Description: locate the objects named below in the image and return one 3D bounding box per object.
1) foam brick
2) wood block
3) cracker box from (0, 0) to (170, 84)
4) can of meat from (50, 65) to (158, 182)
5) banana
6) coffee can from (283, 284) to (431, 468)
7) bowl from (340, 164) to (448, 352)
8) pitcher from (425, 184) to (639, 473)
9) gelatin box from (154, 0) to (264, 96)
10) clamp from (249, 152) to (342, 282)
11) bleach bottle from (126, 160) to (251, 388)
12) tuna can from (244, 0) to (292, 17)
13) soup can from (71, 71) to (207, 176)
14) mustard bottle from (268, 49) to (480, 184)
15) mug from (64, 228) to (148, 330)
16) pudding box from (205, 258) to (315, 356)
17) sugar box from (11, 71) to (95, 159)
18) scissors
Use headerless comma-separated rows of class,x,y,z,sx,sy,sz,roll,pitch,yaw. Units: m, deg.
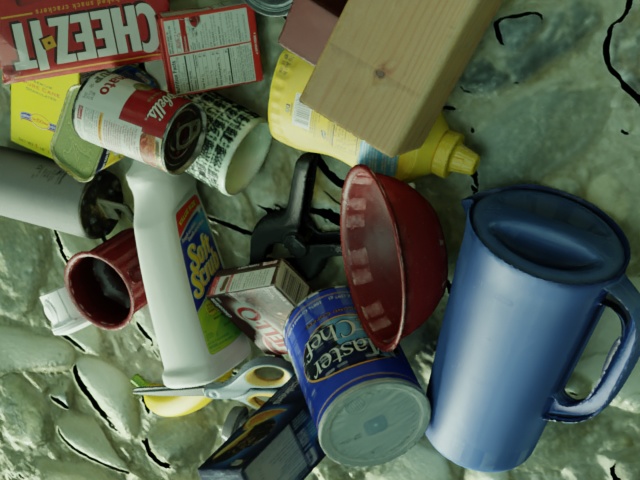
foam brick,0.010,-0.185,0.897,0.051,0.078,0.053,34,127,11
wood block,0.079,-0.178,0.817,0.091,0.090,0.206,33,111,12
cracker box,-0.226,-0.260,0.957,0.164,0.072,0.214,-10,113,-6
can of meat,-0.212,-0.119,1.065,0.057,0.083,0.102,37,128,10
banana,-0.145,0.157,1.199,0.198,0.037,0.069,-30,97,39
coffee can,0.031,0.123,0.983,0.102,0.140,0.103,-9,127,-12
bowl,0.067,0.012,0.912,0.162,0.055,0.162,171,90,-76
pitcher,0.171,0.089,0.909,0.145,0.149,0.243,7,126,-5
gelatin box,-0.100,-0.175,0.970,0.089,0.030,0.073,-12,115,-12
clamp,-0.007,0.001,1.031,0.120,0.039,0.172,44,137,3
bleach bottle,-0.145,0.014,1.072,0.068,0.102,0.251,-10,101,30
tuna can,-0.036,-0.238,0.925,0.086,0.033,0.086,15,121,25
soup can,-0.161,-0.106,0.953,0.102,0.068,0.068,22,124,21
mustard bottle,0.049,-0.100,0.929,0.192,0.058,0.096,25,128,19
mug,-0.204,0.035,1.142,0.117,0.081,0.093,-22,102,38
pudding box,-0.044,0.069,1.063,0.090,0.039,0.113,-12,133,35
sugar box,-0.272,-0.172,1.100,0.093,0.048,0.176,22,125,21
scissors,-0.107,0.149,1.139,0.202,0.016,0.096,8,135,5
